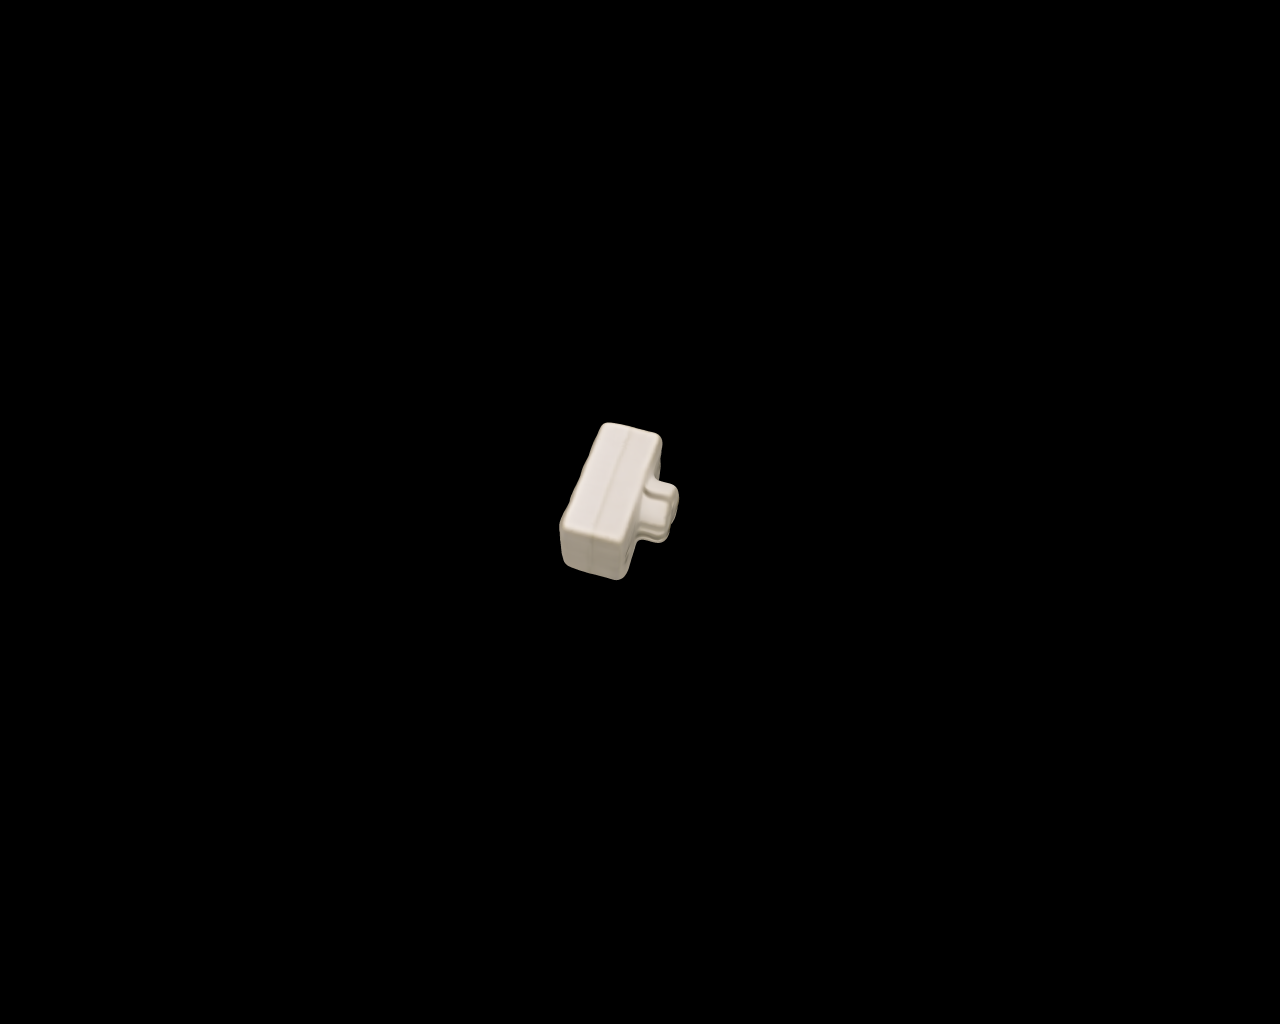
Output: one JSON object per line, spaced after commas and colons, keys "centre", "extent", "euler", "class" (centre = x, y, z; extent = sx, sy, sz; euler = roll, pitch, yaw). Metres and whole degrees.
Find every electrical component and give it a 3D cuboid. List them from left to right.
{"centre": [0.001, -0.003, 0.650], "extent": [0.076, 0.083, 0.047], "euler": [15, -32, 9], "class": "electrical component"}
